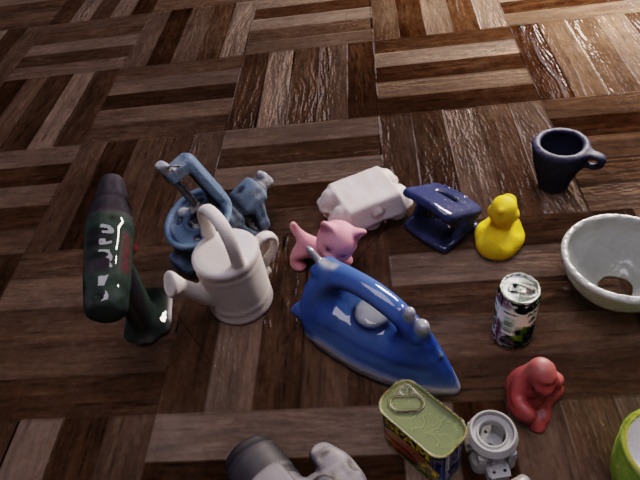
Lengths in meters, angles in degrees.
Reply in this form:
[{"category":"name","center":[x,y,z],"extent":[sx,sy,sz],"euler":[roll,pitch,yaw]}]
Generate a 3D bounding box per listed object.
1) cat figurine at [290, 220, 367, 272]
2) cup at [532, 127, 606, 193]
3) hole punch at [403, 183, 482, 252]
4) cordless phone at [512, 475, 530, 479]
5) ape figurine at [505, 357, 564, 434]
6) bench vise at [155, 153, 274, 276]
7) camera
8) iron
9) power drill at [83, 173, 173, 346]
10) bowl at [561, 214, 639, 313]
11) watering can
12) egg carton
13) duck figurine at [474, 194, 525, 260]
[{"category":"cat figurine","center":[0.008,0.003,0.892],"extent":[0.127,0.118,0.067],"euler":[17,51,25]},{"category":"cup","center":[0.411,-0.123,0.958],"extent":[0.117,0.095,0.092],"euler":[23,54,29]},{"category":"hole punch","center":[0.197,-0.054,0.932],"extent":[0.101,0.091,0.108],"euler":[-35,50,-22]},{"category":"cordless phone","center":[0.135,0.283,0.549],"extent":[0.148,0.185,0.094],"euler":[-25,47,-14]},{"category":"ape figurine","center":[0.263,0.177,0.695],"extent":[0.078,0.092,0.076],"euler":[-20,46,-9]},{"category":"bench vise","center":[-0.179,-0.071,0.926],"extent":[0.121,0.220,0.208],"euler":[19,53,27]},{"category":"camera","center":[-0.037,0.275,0.648],"extent":[0.143,0.101,0.136],"euler":[-33,50,-21]},{"category":"iron","center":[0.077,0.102,0.767],"extent":[0.257,0.142,0.119],"euler":[27,56,31]},{"category":"power drill","center":[-0.285,0.045,0.840],"extent":[0.075,0.209,0.229],"euler":[-12,45,-1]},{"category":"bowl","center":[0.423,0.044,0.808],"extent":[0.167,0.075,0.167],"euler":[-5,46,5]},{"category":"watering can","center":[-0.140,0.034,0.835],"extent":[0.100,0.194,0.173],"euler":[20,53,27]},{"category":"egg carton","center":[0.076,-0.063,0.978],"extent":[0.150,0.069,0.107],"euler":[-22,46,-11]},{"category":"duck figurine","center":[0.283,-0.027,0.895],"extent":[0.077,0.086,0.105],"euler":[16,51,24]}]
